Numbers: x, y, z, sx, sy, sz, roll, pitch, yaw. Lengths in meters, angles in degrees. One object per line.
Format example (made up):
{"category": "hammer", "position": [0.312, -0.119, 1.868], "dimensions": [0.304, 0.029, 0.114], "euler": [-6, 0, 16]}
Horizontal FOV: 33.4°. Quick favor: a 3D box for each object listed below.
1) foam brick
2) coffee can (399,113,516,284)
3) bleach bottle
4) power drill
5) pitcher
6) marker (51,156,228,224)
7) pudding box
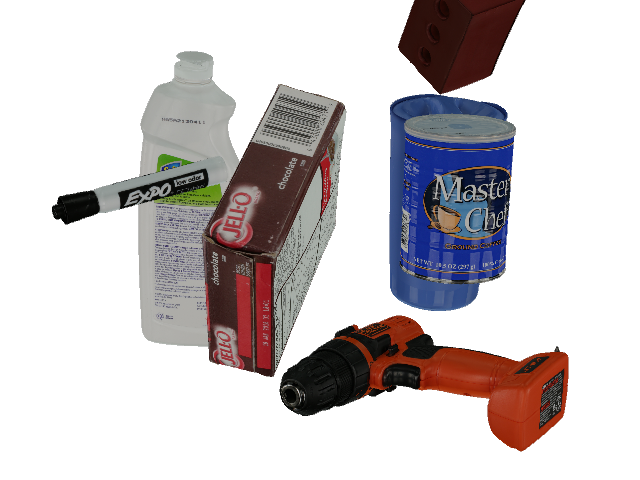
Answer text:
{"category": "foam brick", "position": [0.096, -0.149, 0.731], "dimensions": [0.051, 0.053, 0.078], "euler": [-26, -27, -28]}
{"category": "coffee can", "position": [0.128, -0.041, 1.009], "dimensions": [0.103, 0.140, 0.103], "euler": [1, 18, 0]}
{"category": "bleach bottle", "position": [-0.102, -0.033, 0.903], "dimensions": [0.102, 0.251, 0.068], "euler": [2, 25, -7]}
{"category": "power drill", "position": [0.084, 0.109, 0.829], "dimensions": [0.188, 0.057, 0.184], "euler": [11, 17, 32]}
{"category": "pitcher", "position": [0.137, -0.040, 1.249], "dimensions": [0.149, 0.243, 0.145], "euler": [-7, 25, -20]}
{"category": "marker", "position": [-0.119, -0.034, 0.709], "dimensions": [0.120, 0.020, 0.020], "euler": [-17, 8, -26]}
{"category": "pudding box", "position": [-0.021, -0.005, 0.517], "dimensions": [0.039, 0.113, 0.090], "euler": [16, -42, 10]}
